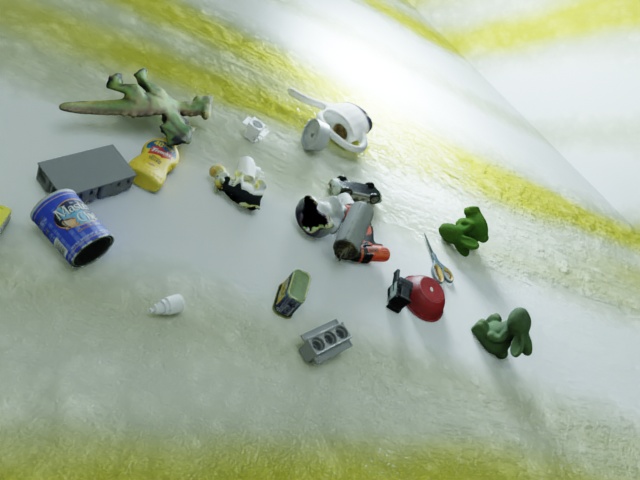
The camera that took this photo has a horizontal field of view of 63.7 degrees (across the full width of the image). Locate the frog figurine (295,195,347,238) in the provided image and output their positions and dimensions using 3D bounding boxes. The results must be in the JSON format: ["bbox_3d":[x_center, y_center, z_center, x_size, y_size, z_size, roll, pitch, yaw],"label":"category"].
[{"bbox_3d":[0.005,-0.076,1.520,0.138,0.121,0.161,33,20,12],"label":"frog figurine"}]

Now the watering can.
[{"bbox_3d":[0.055,-0.453,1.872,0.228,0.349,0.102,-35,-12,-48],"label":"watering can"}]

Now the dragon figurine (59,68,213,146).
[{"bbox_3d":[-0.447,-0.337,1.381,0.244,0.119,0.417,36,41,11],"label":"dragon figurine"}]
